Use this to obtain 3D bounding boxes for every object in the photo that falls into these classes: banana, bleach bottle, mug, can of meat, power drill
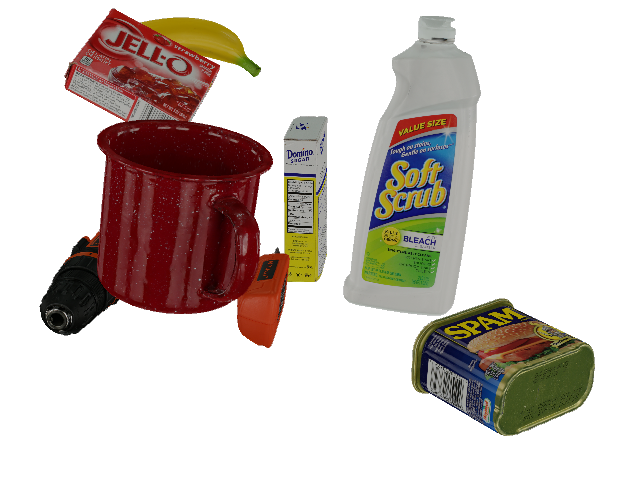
[{"bbox_3d":[-0.154,-0.194,1.074,0.197,0.070,0.037,-9,-38,-32],"label":"banana"},{"bbox_3d":[0.080,-0.065,0.917,0.103,0.251,0.068,8,18,13],"label":"bleach bottle"},{"bbox_3d":[-0.070,-0.008,0.570,0.093,0.081,0.117,-10,29,-40],"label":"mug"},{"bbox_3d":[0.129,0.089,0.749,0.101,0.057,0.084,-14,27,-35],"label":"can of meat"},{"bbox_3d":[-0.125,0.040,0.899,0.187,0.057,0.184,10,22,3],"label":"power drill"}]

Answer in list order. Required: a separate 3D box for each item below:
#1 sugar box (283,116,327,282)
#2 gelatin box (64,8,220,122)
[{"bbox_3d":[-0.017,-0.048,1.243,0.048,0.176,0.093,1,22,7],"label":"sugar box"},{"bbox_3d":[-0.124,-0.116,0.750,0.089,0.073,0.030,28,-46,-7],"label":"gelatin box"}]
